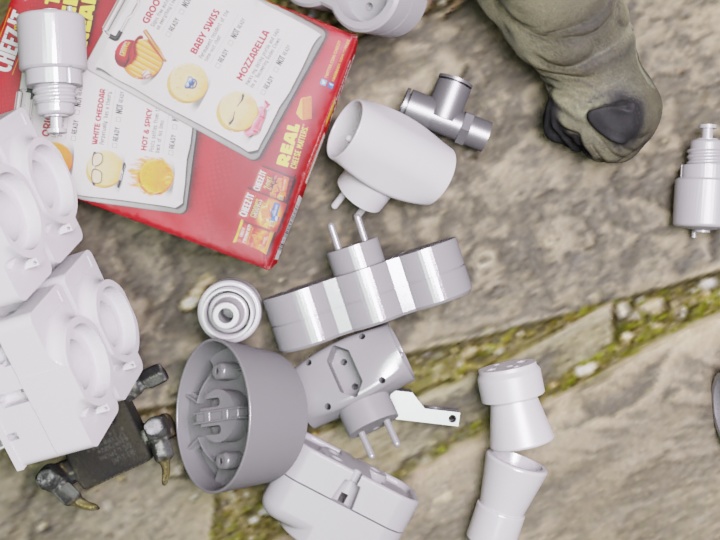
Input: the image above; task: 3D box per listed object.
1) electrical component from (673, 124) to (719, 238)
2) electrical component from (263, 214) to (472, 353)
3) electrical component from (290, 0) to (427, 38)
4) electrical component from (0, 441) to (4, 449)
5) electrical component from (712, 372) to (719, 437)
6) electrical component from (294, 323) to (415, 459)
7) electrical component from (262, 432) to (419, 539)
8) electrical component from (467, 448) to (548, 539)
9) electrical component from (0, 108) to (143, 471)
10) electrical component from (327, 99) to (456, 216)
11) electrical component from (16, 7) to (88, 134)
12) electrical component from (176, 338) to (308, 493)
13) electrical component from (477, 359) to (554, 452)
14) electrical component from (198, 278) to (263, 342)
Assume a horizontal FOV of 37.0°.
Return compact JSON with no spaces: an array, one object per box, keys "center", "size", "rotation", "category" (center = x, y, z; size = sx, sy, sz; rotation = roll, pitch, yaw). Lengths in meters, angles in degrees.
[{"center":[0.239,-0.061,0.745],"size":[0.040,0.040,0.078],"rotation":[2,92,-3],"category":"electrical component"},{"center":[0.000,0.000,0.729],"size":[0.138,0.052,0.073],"rotation":[-18,93,-2],"category":"electrical component"},{"center":[-0.014,-0.196,0.712],"size":[0.138,0.074,0.052],"rotation":[31,110,24],"category":"electrical component"},{"center":[-0.252,0.069,0.713],"size":[0.099,0.064,0.099],"rotation":[0,92,-3],"category":"electrical component"},{"center":[0.282,0.095,0.747],"size":[0.056,0.050,0.089],"rotation":[-5,93,-3],"category":"electrical component"},{"center":[0.001,0.087,0.727],"size":[0.077,0.043,0.079],"rotation":[-26,72,4],"category":"electrical component"},{"center":[-0.016,0.158,0.733],"size":[0.095,0.054,0.059],"rotation":[28,91,-3],"category":"electrical component"},{"center":[0.099,0.162,0.747],"size":[0.044,0.044,0.065],"rotation":[17,96,-3],"category":"electrical component"},{"center":[-0.198,0.008,0.641],"size":[0.060,0.105,0.186],"rotation":[-16,110,12],"category":"electrical component"},{"center":[0.011,-0.066,0.727],"size":[0.077,0.043,0.079],"rotation":[24,122,-26],"category":"electrical component"},{"center":[-0.186,-0.122,0.651],"size":[0.040,0.040,0.078],"rotation":[-3,91,-3],"category":"electrical component"},{"center":[-0.083,0.095,0.704],"size":[0.099,0.064,0.099],"rotation":[-7,79,40],"category":"electrical component"},{"center":[0.107,0.093,0.742],"size":[0.045,0.045,0.055],"rotation":[-12,92,-2],"category":"electrical component"},{"center":[-0.088,0.028,0.721],"size":[0.043,0.062,0.043],"rotation":[0,92,-3],"category":"electrical component"}]
